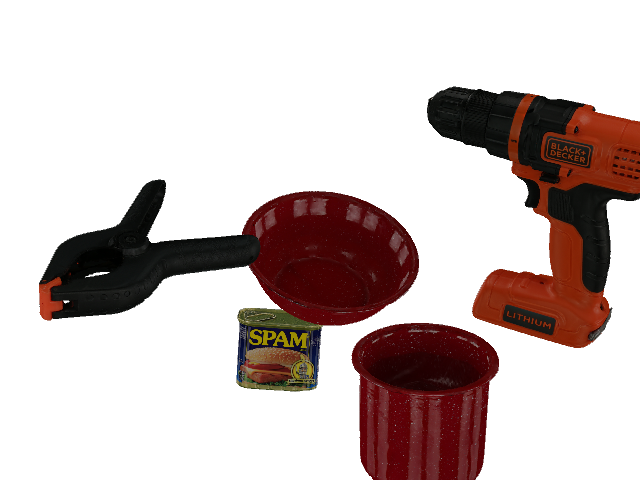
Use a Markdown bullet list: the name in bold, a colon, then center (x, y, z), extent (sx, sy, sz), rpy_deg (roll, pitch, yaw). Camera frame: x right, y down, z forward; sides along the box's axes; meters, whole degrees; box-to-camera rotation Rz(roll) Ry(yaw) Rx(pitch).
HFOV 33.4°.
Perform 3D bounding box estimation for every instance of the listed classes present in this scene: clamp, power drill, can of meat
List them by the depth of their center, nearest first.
- **clamp**: center (-0.144, 0.006, 0.802), extent (0.171, 0.039, 0.120), rpy_deg (-21, 38, -36)
- **power drill**: center (0.162, -0.020, 0.817), extent (0.185, 0.188, 0.057), rpy_deg (17, 34, 26)
- **can of meat**: center (-0.049, 0.129, 1.260), extent (0.102, 0.084, 0.057), rpy_deg (4, 13, -1)

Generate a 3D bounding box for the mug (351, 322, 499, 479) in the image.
- **mug**: center (0.072, 0.106, 0.699), extent (0.093, 0.081, 0.117), rpy_deg (11, 26, 25)

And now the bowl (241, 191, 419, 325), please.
- **bowl**: center (0.005, 0.026, 0.971), extent (0.162, 0.055, 0.162), rpy_deg (7, 40, -6)
